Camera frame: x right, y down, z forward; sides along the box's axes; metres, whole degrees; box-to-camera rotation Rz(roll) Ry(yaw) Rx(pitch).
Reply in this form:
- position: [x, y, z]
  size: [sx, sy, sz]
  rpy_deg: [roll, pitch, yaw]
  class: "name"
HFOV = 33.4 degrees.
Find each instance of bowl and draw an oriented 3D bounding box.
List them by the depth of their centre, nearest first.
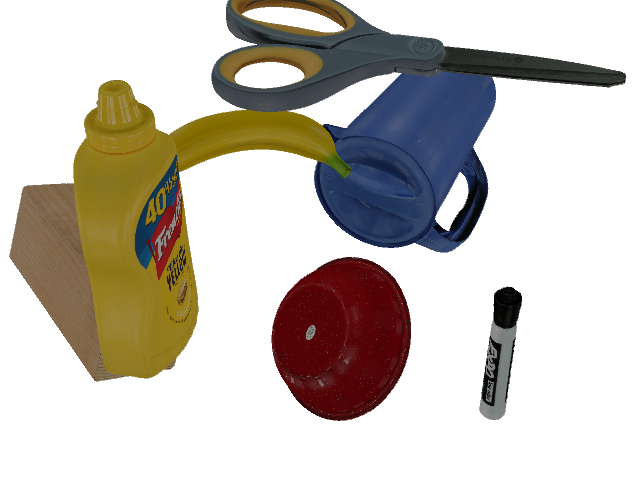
- position: [0.006, 0.090, 1.026]
  size: [0.162, 0.162, 0.055]
  rpy_deg: [0, -12, 39]
  class: "bowl"

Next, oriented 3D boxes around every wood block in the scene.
- position: [-0.220, 0.034, 1.053]
  size: [0.090, 0.091, 0.206]
  rpy_deg: [-5, 36, -40]
  class: "wood block"

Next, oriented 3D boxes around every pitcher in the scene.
- position: [0.110, -0.103, 1.145]
  size: [0.145, 0.149, 0.242]
  rpy_deg: [7, 38, 27]
  class: "pitcher"

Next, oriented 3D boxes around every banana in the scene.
- position: [-0.067, -0.090, 0.974]
  size: [0.197, 0.070, 0.037]
  rpy_deg: [-3, -42, -23]
  class: "banana"

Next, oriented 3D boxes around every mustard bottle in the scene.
- position: [-0.116, -0.012, 0.667]
  size: [0.058, 0.192, 0.096]
  rpy_deg: [8, 39, 13]
  class: "mustard bottle"

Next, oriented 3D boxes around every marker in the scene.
- position: [0.126, 0.079, 0.746]
  size: [0.020, 0.121, 0.020]
  rpy_deg: [0, 40, 0]
  class: "marker"

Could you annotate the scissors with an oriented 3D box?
- position: [0.035, -0.080, 0.514]
  size: [0.202, 0.016, 0.096]
  rpy_deg: [20, 52, 20]
  class: "scissors"
